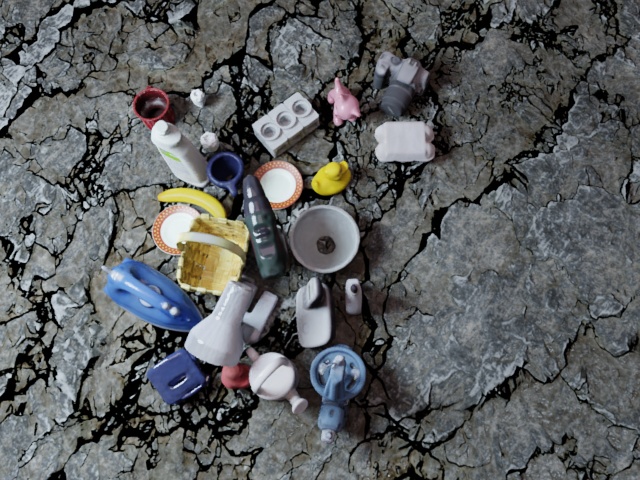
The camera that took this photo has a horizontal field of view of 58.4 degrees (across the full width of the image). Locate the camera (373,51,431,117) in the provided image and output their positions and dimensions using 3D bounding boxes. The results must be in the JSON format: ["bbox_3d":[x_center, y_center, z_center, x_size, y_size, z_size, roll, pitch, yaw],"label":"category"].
[{"bbox_3d":[0.196,-0.398,1.467,0.143,0.101,0.137,26,77,9],"label":"camera"}]

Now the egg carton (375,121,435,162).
[{"bbox_3d":[0.213,-0.245,1.440,0.150,0.069,0.107,-1,74,2],"label":"egg carton"}]

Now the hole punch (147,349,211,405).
[{"bbox_3d":[-0.317,0.309,1.291,0.109,0.091,0.101,-34,76,-7],"label":"hole punch"}]

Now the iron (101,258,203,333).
[{"bbox_3d":[-0.383,0.132,1.317,0.258,0.141,0.119,28,77,9],"label":"iron"}]

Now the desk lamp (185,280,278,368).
[{"bbox_3d":[-0.192,0.177,1.261,0.118,0.213,0.203,24,77,8],"label":"desk lamp"}]

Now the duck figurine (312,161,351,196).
[{"bbox_3d":[0.028,-0.160,1.414,0.104,0.086,0.077,-29,75,-6],"label":"duck figurine"}]

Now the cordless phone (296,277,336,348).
[{"bbox_3d":[-0.012,0.160,1.275,0.094,0.185,0.147,-7,74,0],"label":"cordless phone"}]

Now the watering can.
[{"bbox_3d":[-0.095,0.298,1.234,0.172,0.194,0.101,23,76,8],"label":"watering can"}]

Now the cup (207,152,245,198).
[{"bbox_3d":[-0.220,-0.148,1.414,0.091,0.095,0.117,-22,75,-4],"label":"cup"}]

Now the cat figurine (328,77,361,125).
[{"bbox_3d":[0.061,-0.350,1.449,0.067,0.118,0.128,-16,74,-2],"label":"cat figurine"}]

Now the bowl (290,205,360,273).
[{"bbox_3d":[0.013,0.005,1.374,0.167,0.075,0.167,0,74,2],"label":"bowl"}]

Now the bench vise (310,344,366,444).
[{"bbox_3d":[0.044,0.319,1.211,0.121,0.220,0.207,-8,74,0],"label":"bench vise"}]

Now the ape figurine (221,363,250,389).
[{"bbox_3d":[-0.191,0.300,1.290,0.076,0.092,0.077,-28,75,-6],"label":"ape figurine"}]

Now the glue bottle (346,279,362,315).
[{"bbox_3d":[0.075,0.120,1.289,0.037,0.173,0.078,-4,74,1],"label":"glue bottle"}]

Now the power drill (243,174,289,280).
[{"bbox_3d":[-0.125,-0.013,1.314,0.075,0.208,0.229,-16,74,-2],"label":"power drill"}]
